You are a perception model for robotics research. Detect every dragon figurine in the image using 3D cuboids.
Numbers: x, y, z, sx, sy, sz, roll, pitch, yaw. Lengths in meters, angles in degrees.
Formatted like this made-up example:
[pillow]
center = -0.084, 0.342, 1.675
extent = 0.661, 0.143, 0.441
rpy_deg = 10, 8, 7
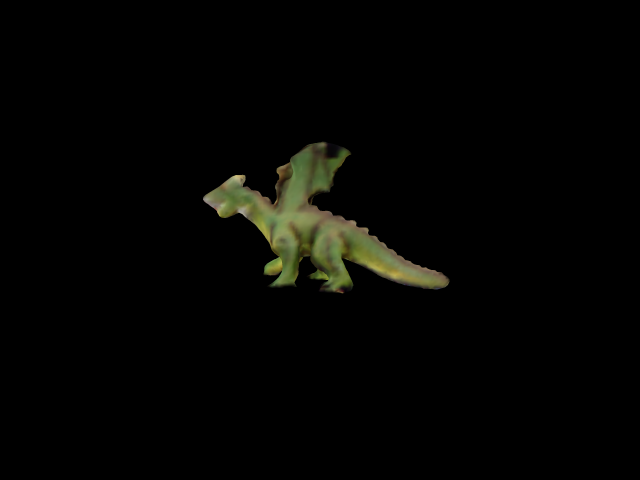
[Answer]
[dragon figurine]
center = 0.003, -0.043, 0.850
extent = 0.410, 0.243, 0.122
rpy_deg = 0, 1, 13
